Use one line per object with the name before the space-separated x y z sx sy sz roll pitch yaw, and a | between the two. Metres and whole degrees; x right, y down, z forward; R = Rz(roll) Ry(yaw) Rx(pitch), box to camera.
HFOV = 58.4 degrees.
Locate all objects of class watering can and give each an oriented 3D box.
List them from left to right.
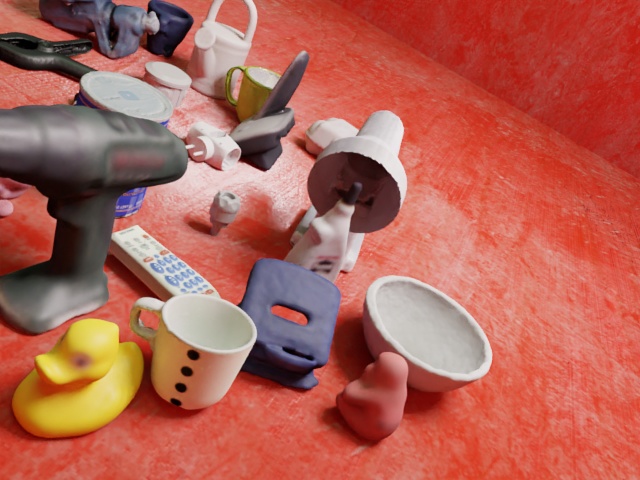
watering can | -0.183 -0.374 1.085 0.101 0.194 0.172 20 30 -15

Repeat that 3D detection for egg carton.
egg carton | 0.045 -0.176 1.099 0.150 0.069 0.107 37 30 14

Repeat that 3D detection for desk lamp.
desk lamp | 0.041 -0.064 0.774 0.118 0.213 0.203 27 29 -2

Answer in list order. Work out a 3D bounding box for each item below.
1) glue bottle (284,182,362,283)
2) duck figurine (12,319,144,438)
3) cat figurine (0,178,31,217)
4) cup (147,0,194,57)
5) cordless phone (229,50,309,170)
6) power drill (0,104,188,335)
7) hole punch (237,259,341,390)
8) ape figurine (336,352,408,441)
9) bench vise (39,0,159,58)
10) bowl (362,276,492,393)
glue bottle | 0.006 0.002 0.681 0.078 0.173 0.037 -2 41 -42
duck figurine | -0.184 0.099 0.457 0.077 0.086 0.105 42 32 22
cat figurine | -0.335 -0.071 0.561 0.128 0.117 0.067 19 31 -16
cup | -0.309 -0.411 1.136 0.092 0.095 0.117 21 30 -14
cordless phone | -0.078 -0.224 0.949 0.094 0.185 0.147 24 30 -7
power drill | -0.218 -0.023 0.494 0.075 0.208 0.230 36 30 14
hole punch | -0.035 0.087 0.598 0.109 0.091 0.101 21 30 -13
ape figurine | 0.060 0.150 0.579 0.078 0.092 0.076 11 34 -29
bench vise | -0.377 -0.455 1.019 0.208 0.219 0.121 18 31 -19
bowl | 0.115 0.123 0.686 0.168 0.074 0.167 21 30 -13
